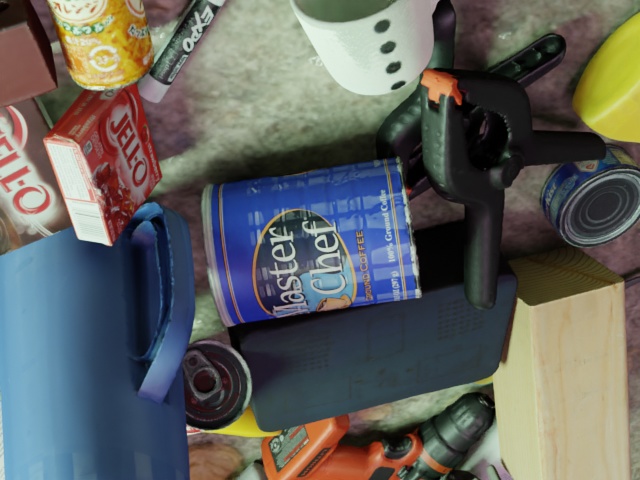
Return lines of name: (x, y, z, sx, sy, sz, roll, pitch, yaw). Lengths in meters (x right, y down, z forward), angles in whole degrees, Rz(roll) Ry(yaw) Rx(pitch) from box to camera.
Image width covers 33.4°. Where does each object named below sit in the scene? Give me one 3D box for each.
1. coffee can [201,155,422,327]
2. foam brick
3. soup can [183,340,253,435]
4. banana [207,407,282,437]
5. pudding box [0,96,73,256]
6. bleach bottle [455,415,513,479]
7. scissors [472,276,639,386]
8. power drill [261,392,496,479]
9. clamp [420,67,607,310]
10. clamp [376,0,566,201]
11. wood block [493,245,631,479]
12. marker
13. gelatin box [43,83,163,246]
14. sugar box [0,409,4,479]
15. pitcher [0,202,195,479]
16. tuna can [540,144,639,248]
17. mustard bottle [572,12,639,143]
coffee can: (-0.005, 0.001, 0.754, 0.140, 0.103, 0.103, -8, 134, 3)
foam brick: (-0.201, -0.111, 0.630, 0.078, 0.053, 0.051, -20, 134, -5)
soup can: (-0.100, 0.118, 0.834, 0.068, 0.068, 0.102, 0, 168, -22)
banana: (-0.119, 0.152, 0.914, 0.197, 0.037, 0.070, 0, 154, -20)
pudding box: (-0.210, -0.046, 0.694, 0.090, 0.039, 0.113, -22, 135, -4)
bleach bottle: (0.146, 0.257, 1.095, 0.251, 0.068, 0.102, -40, 130, 18)
scissors: (0.213, 0.087, 1.002, 0.201, 0.016, 0.096, -13, 135, -11)
power drill: (0.054, 0.193, 1.002, 0.187, 0.057, 0.185, 23, 119, -36)
clamp: (0.132, -0.061, 0.763, 0.164, 0.036, 0.209, -48, 137, -11)
clamp: (0.102, -0.095, 0.778, 0.120, 0.039, 0.172, 6, 133, -22)
wood block: (0.209, 0.122, 0.934, 0.090, 0.091, 0.206, -14, 113, -12)
marker: (-0.079, -0.139, 0.678, 0.020, 0.020, 0.121, 20, 120, -35)
gelatin box: (-0.138, -0.053, 0.692, 0.030, 0.073, 0.089, 11, 137, 19)
sugar box: (-0.219, 0.195, 0.849, 0.176, 0.048, 0.093, 41, 79, -27)
pitcher: (-0.143, 0.095, 0.702, 0.145, 0.243, 0.149, -9, 133, -7)
tuna can: (0.229, -0.035, 0.886, 0.086, 0.034, 0.086, -11, 133, -13)
mustard bottle: (0.291, -0.102, 0.835, 0.191, 0.058, 0.096, 19, 116, -35)
